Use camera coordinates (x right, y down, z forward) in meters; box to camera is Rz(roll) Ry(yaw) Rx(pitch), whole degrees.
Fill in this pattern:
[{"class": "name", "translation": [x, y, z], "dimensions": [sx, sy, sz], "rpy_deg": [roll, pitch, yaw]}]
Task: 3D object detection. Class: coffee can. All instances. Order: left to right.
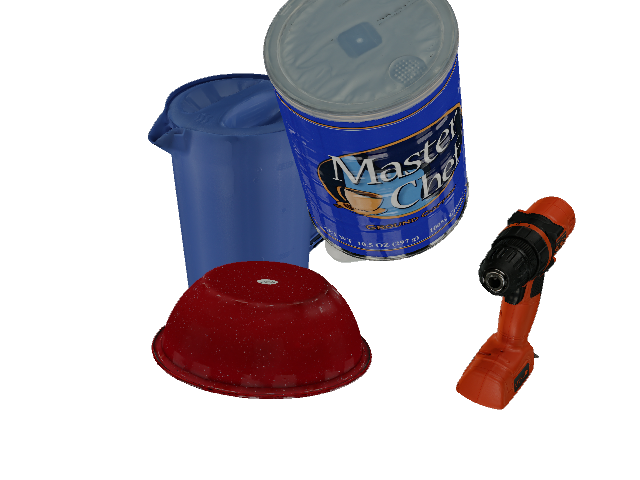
[{"class": "coffee can", "translation": [0.031, -0.068, 0.611], "dimensions": [0.103, 0.102, 0.140], "rpy_deg": [0, -33, 11]}]

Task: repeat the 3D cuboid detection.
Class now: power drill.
[{"class": "power drill", "translation": [0.181, 0.064, 1.013], "dimensions": [0.057, 0.188, 0.184], "rpy_deg": [23, 30, 22]}]

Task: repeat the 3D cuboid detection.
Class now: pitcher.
[{"class": "pitcher", "translation": [-0.057, -0.022, 0.971], "dimensions": [0.149, 0.243, 0.144], "rpy_deg": [11, 33, 16]}]

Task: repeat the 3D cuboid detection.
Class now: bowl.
[{"class": "bowl", "translation": [-0.041, 0.055, 0.773], "dimensions": [0.162, 0.055, 0.162], "rpy_deg": [4, 18, -1]}]

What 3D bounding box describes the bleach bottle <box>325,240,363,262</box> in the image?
[{"class": "bleach bottle", "translation": [0.050, -0.105, 1.175], "dimensions": [0.102, 0.251, 0.068], "rpy_deg": [-9, 25, -11]}]
